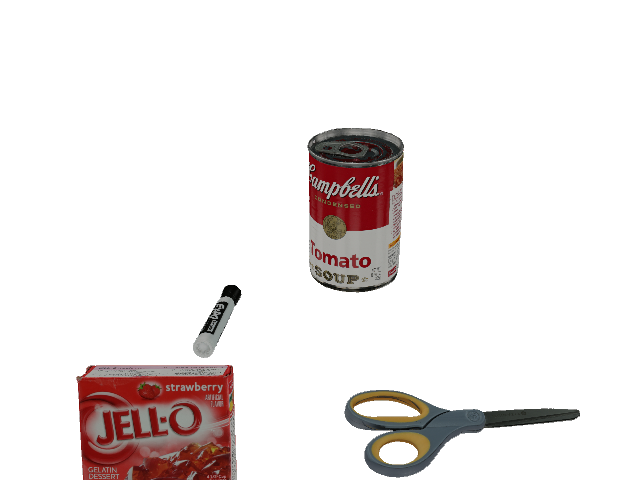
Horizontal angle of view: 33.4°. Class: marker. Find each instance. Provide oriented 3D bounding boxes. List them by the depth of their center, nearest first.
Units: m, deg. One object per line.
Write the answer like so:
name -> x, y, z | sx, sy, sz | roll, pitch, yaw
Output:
marker -> -0.096, 0.074, 1.011 | 0.020, 0.020, 0.121 | 0, 23, 10

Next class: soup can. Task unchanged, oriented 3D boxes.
soup can -> 0.024, -0.022, 0.772 | 0.068, 0.102, 0.068 | 0, 27, 0

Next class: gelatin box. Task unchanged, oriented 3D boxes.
gelatin box -> -0.094, 0.111, 0.620 | 0.089, 0.073, 0.030 | -1, 8, 3

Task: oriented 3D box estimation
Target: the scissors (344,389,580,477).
scissors -> 0.119, 0.163, 0.885 | 0.202, 0.016, 0.096 | 7, 38, 2
